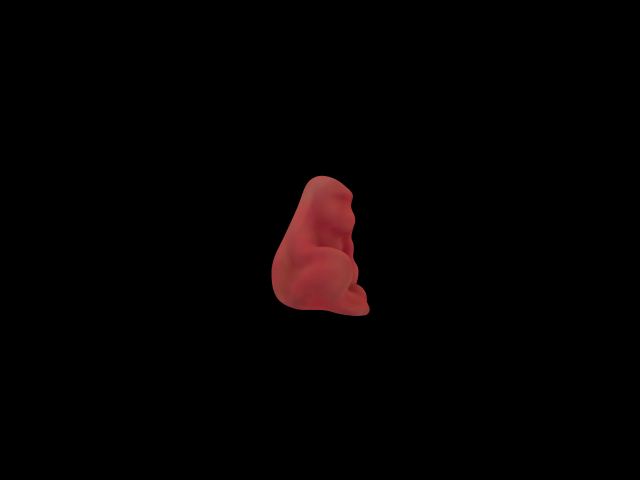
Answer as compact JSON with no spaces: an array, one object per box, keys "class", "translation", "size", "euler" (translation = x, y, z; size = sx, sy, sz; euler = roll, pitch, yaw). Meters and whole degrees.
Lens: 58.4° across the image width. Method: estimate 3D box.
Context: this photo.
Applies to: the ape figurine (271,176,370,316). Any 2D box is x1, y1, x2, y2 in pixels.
[{"class":"ape figurine","translation":[0.004,0.001,0.400],"size":[0.076,0.092,0.078],"euler":[3,7,26]}]
